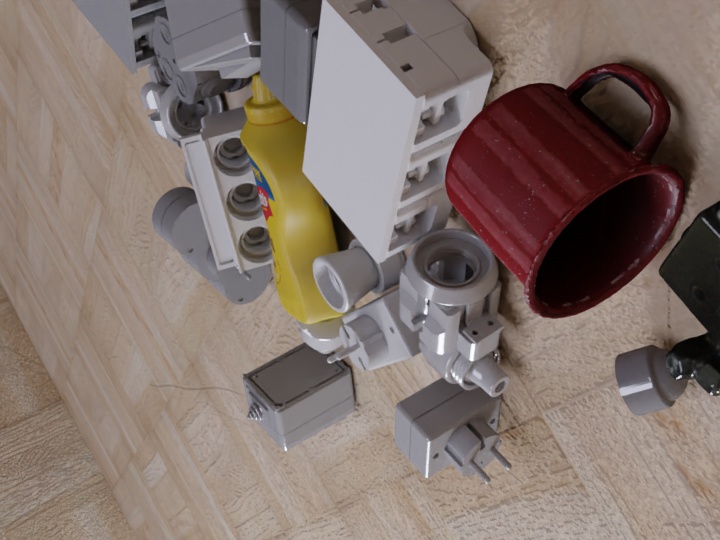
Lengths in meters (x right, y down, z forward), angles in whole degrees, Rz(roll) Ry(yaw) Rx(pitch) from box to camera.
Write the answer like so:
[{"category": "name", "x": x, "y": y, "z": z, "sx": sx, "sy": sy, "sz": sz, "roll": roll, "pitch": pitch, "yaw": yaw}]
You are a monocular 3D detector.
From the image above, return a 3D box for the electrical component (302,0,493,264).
[{"category": "electrical component", "x": 0.020, "y": -0.090, "z": 0.647, "sx": 0.089, "sy": 0.062, "sz": 0.150, "roll": 51, "pitch": 153, "yaw": 24}]

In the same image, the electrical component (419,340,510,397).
[{"category": "electrical component", "x": 0.073, "y": 0.059, "z": 0.716, "sx": 0.062, "sy": 0.043, "sz": 0.043, "roll": 43, "pitch": 149, "yaw": 35}]

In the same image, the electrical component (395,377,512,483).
[{"category": "electrical component", "x": 0.072, "y": 0.117, "z": 0.747, "sx": 0.077, "sy": 0.066, "sz": 0.047, "roll": 45, "pitch": 150, "yaw": 35}]

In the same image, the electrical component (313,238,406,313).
[{"category": "electrical component", "x": 0.000, "y": 0.000, "z": 0.786, "sx": 0.045, "sy": 0.055, "sz": 0.045, "roll": 45, "pitch": 150, "yaw": 35}]

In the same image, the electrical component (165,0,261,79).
[{"category": "electrical component", "x": -0.077, "y": -0.168, "z": 0.728, "sx": 0.096, "sy": 0.062, "sz": 0.061, "roll": -9, "pitch": 93, "yaw": 44}]

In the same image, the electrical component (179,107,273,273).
[{"category": "electrical component", "x": -0.097, "y": -0.069, "z": 0.897, "sx": 0.063, "sy": 0.079, "sz": 0.121, "roll": -115, "pitch": 11, "yaw": -60}]

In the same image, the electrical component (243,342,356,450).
[{"category": "electrical component", "x": -0.059, "y": 0.117, "z": 0.971, "sx": 0.062, "sy": 0.096, "sz": 0.061, "roll": 38, "pitch": 146, "yaw": 42}]

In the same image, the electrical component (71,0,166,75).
[{"category": "electrical component", "x": -0.221, "y": -0.275, "z": 0.940, "sx": 0.186, "sy": 0.060, "sz": 0.105, "roll": 49, "pitch": 152, "yaw": 28}]

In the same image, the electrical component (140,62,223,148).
[{"category": "electrical component", "x": -0.155, "y": -0.144, "z": 0.947, "sx": 0.057, "sy": 0.058, "sz": 0.078, "roll": 29, "pitch": 139, "yaw": 55}]

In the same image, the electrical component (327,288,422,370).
[{"category": "electrical component", "x": 0.010, "y": 0.049, "z": 0.790, "sx": 0.047, "sy": 0.076, "sz": 0.083, "roll": 63, "pitch": 156, "yaw": 1}]

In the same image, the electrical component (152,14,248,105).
[{"category": "electrical component", "x": -0.128, "y": -0.177, "z": 0.868, "sx": 0.080, "sy": 0.051, "sz": 0.080, "roll": 45, "pitch": 150, "yaw": 35}]

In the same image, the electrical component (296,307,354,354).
[{"category": "electrical component", "x": -0.029, "y": 0.049, "z": 0.910, "sx": 0.048, "sy": 0.048, "sz": 0.062, "roll": 51, "pitch": 160, "yaw": 25}]

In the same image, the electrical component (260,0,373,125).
[{"category": "electrical component", "x": -0.023, "y": -0.138, "z": 0.684, "sx": 0.061, "sy": 0.062, "sz": 0.096, "roll": 49, "pitch": 152, "yaw": 29}]

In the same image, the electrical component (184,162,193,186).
[{"category": "electrical component", "x": -0.125, "y": -0.084, "z": 0.962, "sx": 0.055, "sy": 0.045, "sz": 0.045, "roll": 36, "pitch": 144, "yaw": 45}]

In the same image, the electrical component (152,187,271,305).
[{"category": "electrical component", "x": -0.125, "y": -0.013, "z": 0.977, "sx": 0.074, "sy": 0.052, "sz": 0.138, "roll": 36, "pitch": 170, "yaw": 42}]

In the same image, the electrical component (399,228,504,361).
[{"category": "electrical component", "x": 0.057, "y": 0.011, "z": 0.682, "sx": 0.078, "sy": 0.058, "sz": 0.057, "roll": 45, "pitch": 153, "yaw": 32}]
